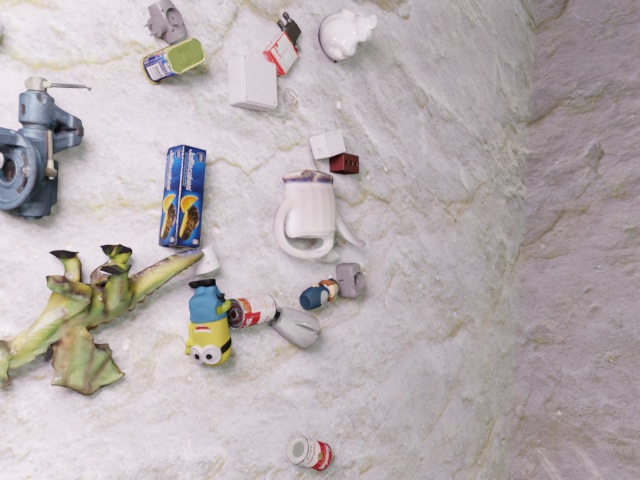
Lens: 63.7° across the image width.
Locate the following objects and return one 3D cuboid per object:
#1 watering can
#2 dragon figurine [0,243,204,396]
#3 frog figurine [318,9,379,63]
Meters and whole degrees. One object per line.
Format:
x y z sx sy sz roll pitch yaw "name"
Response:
0.004 -0.067 1.328 0.348 0.104 0.224 -2 90 -50 "watering can"
-0.374 0.141 0.882 0.411 0.123 0.241 -3 107 -49 "dragon figurine"
0.079 -0.568 1.417 0.122 0.159 0.138 15 76 -48 "frog figurine"
